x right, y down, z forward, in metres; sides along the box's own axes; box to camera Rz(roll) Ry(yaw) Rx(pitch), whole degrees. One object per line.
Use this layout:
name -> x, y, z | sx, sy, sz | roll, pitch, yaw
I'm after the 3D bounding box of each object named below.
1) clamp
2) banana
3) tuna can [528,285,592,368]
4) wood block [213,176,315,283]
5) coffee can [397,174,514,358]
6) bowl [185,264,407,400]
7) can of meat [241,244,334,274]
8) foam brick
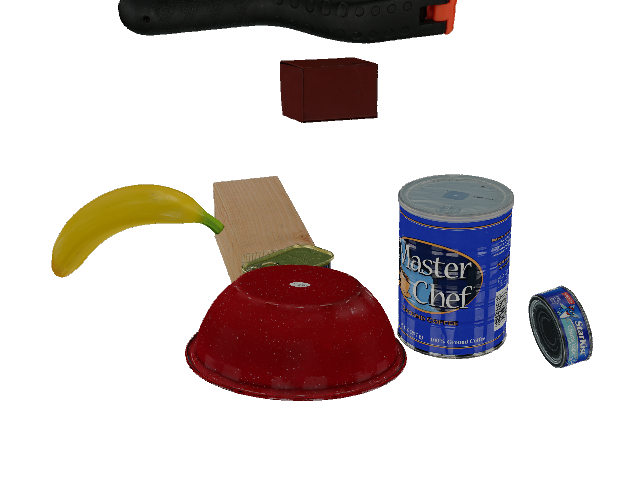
clamp -> -0.018, -0.128, 0.557 | 0.171, 0.039, 0.120 | 11, 41, 15
banana -> -0.187, -0.013, 0.991 | 0.198, 0.069, 0.037 | -14, 17, 28
tuna can -> 0.260, 0.095, 1.163 | 0.033, 0.086, 0.086 | -17, 3, -11
wood block -> -0.073, 0.003, 1.345 | 0.090, 0.090, 0.206 | -6, 28, -13
coffee can -> 0.122, 0.022, 0.975 | 0.103, 0.140, 0.103 | -1, 23, 0
bowl -> -0.016, 0.057, 0.768 | 0.162, 0.055, 0.162 | 2, 17, -1
can of meat -> -0.033, 0.060, 1.120 | 0.058, 0.084, 0.101 | 18, 26, 39
foam brick -> 0.008, -0.139, 0.981 | 0.078, 0.051, 0.053 | -6, 18, -23
